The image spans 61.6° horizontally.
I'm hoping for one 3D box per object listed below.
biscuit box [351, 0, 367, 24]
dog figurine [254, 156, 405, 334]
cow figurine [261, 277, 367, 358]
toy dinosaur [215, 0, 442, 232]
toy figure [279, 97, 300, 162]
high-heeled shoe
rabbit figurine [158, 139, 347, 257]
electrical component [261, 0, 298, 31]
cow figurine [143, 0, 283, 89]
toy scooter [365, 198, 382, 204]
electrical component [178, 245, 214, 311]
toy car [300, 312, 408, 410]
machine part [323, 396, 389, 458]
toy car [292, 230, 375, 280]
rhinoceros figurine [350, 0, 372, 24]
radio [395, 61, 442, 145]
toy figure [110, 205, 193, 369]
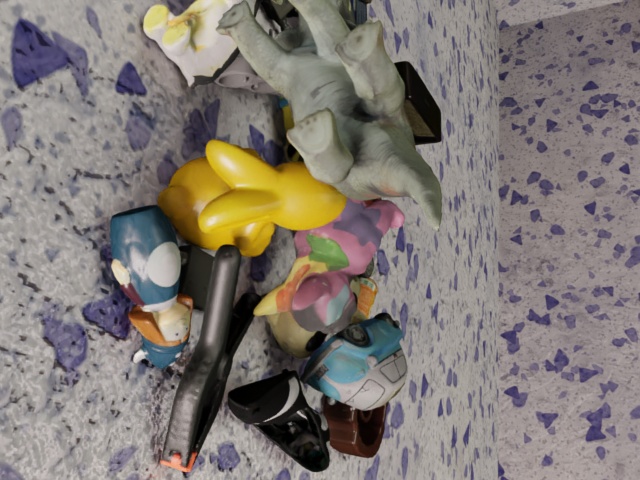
[{"bbox_3d":[0.045,-0.331,0.918,0.062,0.059,0.202,14,74,-64],"label":"biscuit box"},{"bbox_3d":[-0.001,-0.002,0.628,0.219,0.109,0.191,-47,114,-40],"label":"dog figurine"},{"bbox_3d":[0.005,0.097,0.752,0.195,0.086,0.127,-36,121,-56],"label":"cow figurine"},{"bbox_3d":[0.026,-0.117,0.495,0.192,0.131,0.405,37,27,-52],"label":"toy dinosaur"},{"bbox_3d":[-0.016,-0.178,0.741,0.089,0.082,0.180,-147,-128,-78],"label":"toy figure"},{"bbox_3d":[-0.037,0.227,0.620,0.248,0.086,0.145,31,39,-79],"label":"high-heeled shoe"},{"bbox_3d":[-0.063,-0.049,0.538,0.162,0.173,0.122,20,74,-66],"label":"rabbit figurine"},{"bbox_3d":[-0.055,-0.345,0.742,0.078,0.045,0.102,-54,138,-12],"label":"electrical component"},{"bbox_3d":[-0.093,-0.236,0.552,0.167,0.068,0.098,-50,153,-7],"label":"cow figurine"},{"bbox_3d":[0.065,-0.046,0.907,0.184,0.075,0.135,-52,134,-59],"label":"toy scooter"},{"bbox_3d":[-0.132,0.041,0.553,0.094,0.021,0.063,42,50,-56],"label":"electrical component"},{"bbox_3d":[0.059,0.167,0.702,0.161,0.109,0.103,-8,55,-51],"label":"toy car"},{"bbox_3d":[0.062,0.263,0.877,0.179,0.056,0.179,10,79,-63],"label":"machine part"},{"bbox_3d":[0.024,0.004,0.813,0.201,0.074,0.056,53,42,-48],"label":"toy car"},{"bbox_3d":[0.023,-0.288,0.802,0.112,0.073,0.190,-16,116,-33],"label":"rhinoceros figurine"},{"bbox_3d":[0.143,-0.247,1.023,0.229,0.131,0.073,24,65,-61],"label":"radio"},{"bbox_3d":[-0.149,0.047,0.484,0.064,0.058,0.154,-16,106,-24],"label":"toy figure"}]
